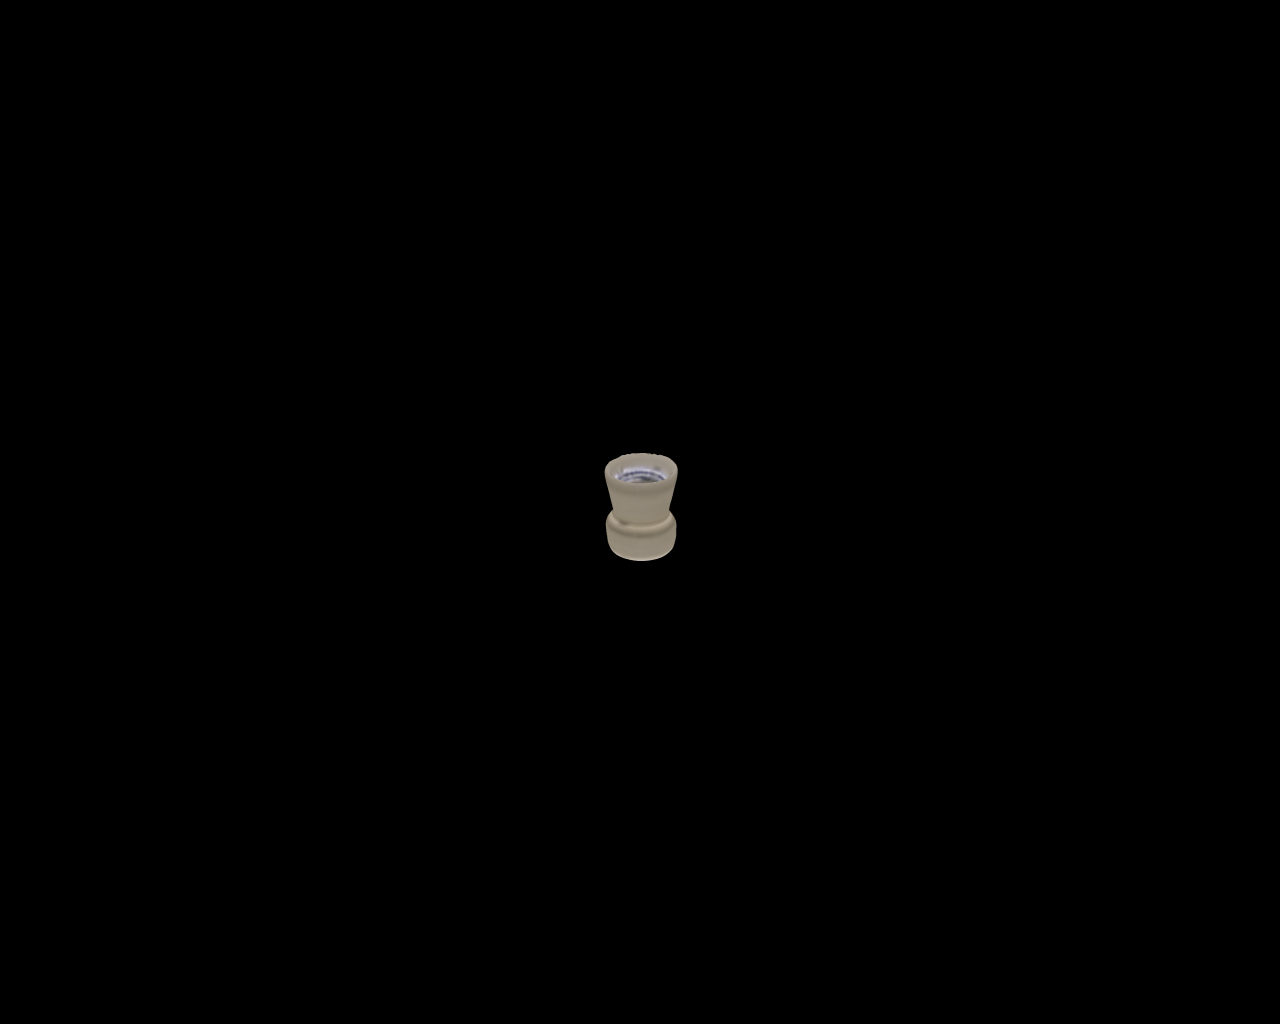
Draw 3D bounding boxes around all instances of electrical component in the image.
[{"bbox_3d":[0.001,-0.003,0.650,0.045,0.055,0.045,0,28,0],"label":"electrical component"}]
